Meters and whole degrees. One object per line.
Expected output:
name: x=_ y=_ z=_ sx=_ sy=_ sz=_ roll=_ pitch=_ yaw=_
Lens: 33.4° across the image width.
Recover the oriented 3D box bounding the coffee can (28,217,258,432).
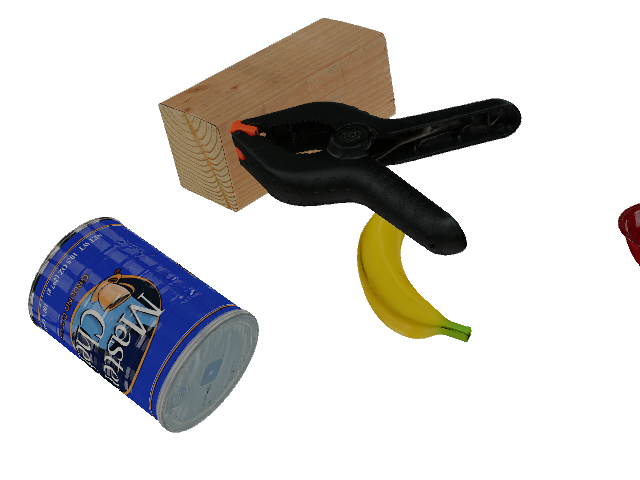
coffee can: x=-0.131 y=0.061 z=0.795 sx=0.140 sy=0.103 sz=0.102 roll=33 pitch=14 yaw=22

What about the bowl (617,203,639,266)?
bowl: x=0.401 y=0.011 z=1.150 sx=0.162 sy=0.055 sz=0.162 roll=-1 pitch=26 yaw=0

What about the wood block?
wood block: x=-0.035 y=-0.123 z=1.002 sx=0.205 sy=0.091 sz=0.090 roll=-34 pitch=39 yaw=-30

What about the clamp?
clamp: x=0.023 y=-0.041 z=0.615 sx=0.172 sy=0.039 sz=0.120 roll=1 pitch=39 yaw=19

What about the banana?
banana: x=0.064 y=0.025 z=0.898 sx=0.069 sy=0.037 sz=0.198 roll=8 pitch=33 yaw=-18
